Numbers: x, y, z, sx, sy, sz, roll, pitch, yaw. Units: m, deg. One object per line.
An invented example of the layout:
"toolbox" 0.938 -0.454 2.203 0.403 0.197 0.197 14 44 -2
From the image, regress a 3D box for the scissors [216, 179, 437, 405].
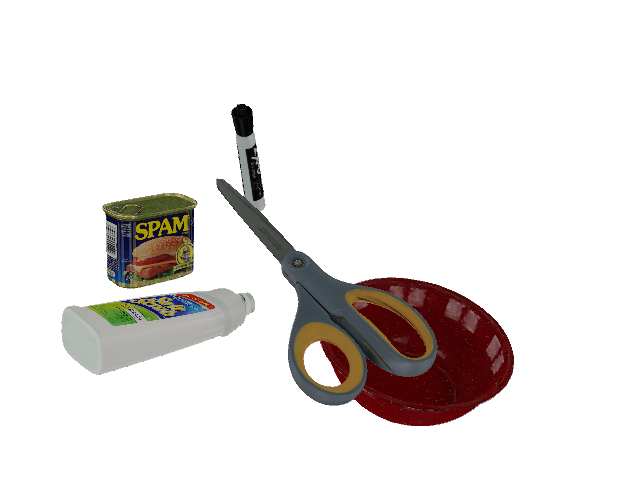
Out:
"scissors" -0.021 0.032 0.661 0.202 0.016 0.096 32 54 25

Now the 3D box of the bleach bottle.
"bleach bottle" -0.197 0.103 1.374 0.250 0.068 0.103 -13 28 -39

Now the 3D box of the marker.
"marker" -0.066 -0.075 0.977 0.020 0.020 0.121 0 -44 5

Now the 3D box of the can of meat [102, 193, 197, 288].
"can of meat" -0.187 0.000 1.175 0.101 0.084 0.058 -13 24 -39

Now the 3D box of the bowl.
"bowl" 0.074 0.101 0.877 0.162 0.055 0.162 7 35 -5
